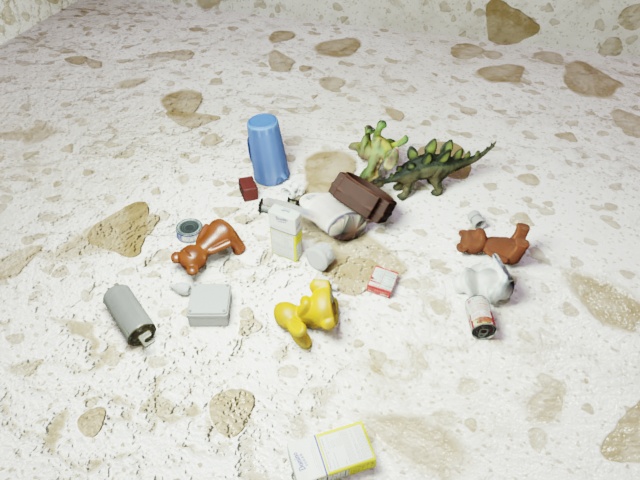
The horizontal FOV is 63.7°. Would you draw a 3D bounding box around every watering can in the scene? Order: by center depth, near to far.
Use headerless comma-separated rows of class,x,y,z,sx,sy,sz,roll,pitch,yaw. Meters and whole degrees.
watering can,0.005,-0.083,1.648,0.349,0.102,0.228,-7,38,-40

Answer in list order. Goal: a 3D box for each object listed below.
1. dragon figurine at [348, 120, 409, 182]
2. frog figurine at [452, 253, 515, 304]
dragon figurine,0.175,-0.294,1.867,0.121,0.408,0.246,37,71,-21
frog figurine,0.473,0.128,1.491,0.158,0.121,0.140,-31,50,15
